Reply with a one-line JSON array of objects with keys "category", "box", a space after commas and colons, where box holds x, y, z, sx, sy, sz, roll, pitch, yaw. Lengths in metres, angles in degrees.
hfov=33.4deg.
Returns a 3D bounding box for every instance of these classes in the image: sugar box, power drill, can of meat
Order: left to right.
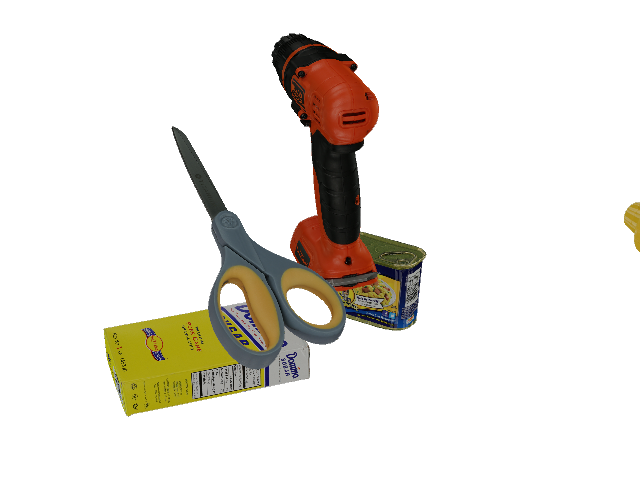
[{"category": "sugar box", "box": [-0.107, 0.105, 0.998, 0.176, 0.048, 0.093, -12, 33, -16]}, {"category": "power drill", "box": [0.001, -0.066, 0.876, 0.057, 0.188, 0.184, -10, 27, -11]}, {"category": "can of meat", "box": [0.062, 0.045, 1.182, 0.102, 0.084, 0.057, 16, 26, 27]}]

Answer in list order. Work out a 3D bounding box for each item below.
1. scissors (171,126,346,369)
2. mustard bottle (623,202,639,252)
[{"category": "scissors", "box": [-0.041, -0.001, 0.695, 0.096, 0.202, 0.016, 5, -44, -21]}, {"category": "mustard bottle", "box": [0.260, 0.021, 0.647, 0.096, 0.058, 0.192, -22, 34, -23]}]
